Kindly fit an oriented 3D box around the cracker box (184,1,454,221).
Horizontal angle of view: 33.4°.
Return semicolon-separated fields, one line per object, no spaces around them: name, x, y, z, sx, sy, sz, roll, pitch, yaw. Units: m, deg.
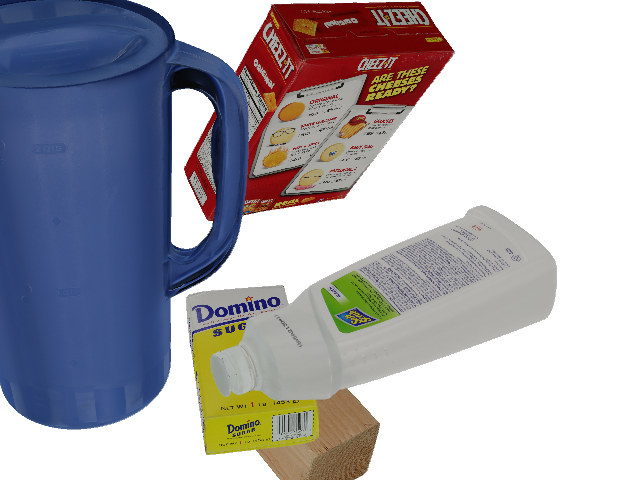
cracker box;-0.008;-0.114;0.944;0.163;0.072;0.214;-11;-29;-37

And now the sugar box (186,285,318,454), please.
sugar box;-0.062;0.104;0.913;0.093;0.048;0.176;-5;34;-11

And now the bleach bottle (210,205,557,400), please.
bleach bottle;0.039;0.049;0.742;0.250;0.068;0.103;-17;35;-25

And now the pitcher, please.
pitcher;-0.136;-0.011;0.622;0.144;0.243;0.149;-26;42;-36

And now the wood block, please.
wood block;-0.039;0.172;1.158;0.090;0.090;0.206;-22;50;-31
